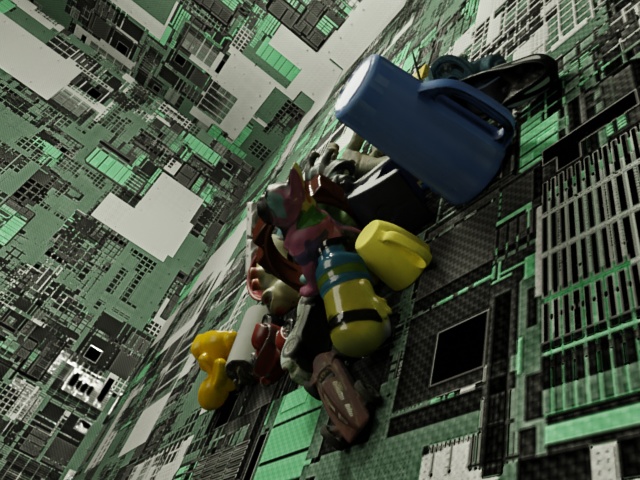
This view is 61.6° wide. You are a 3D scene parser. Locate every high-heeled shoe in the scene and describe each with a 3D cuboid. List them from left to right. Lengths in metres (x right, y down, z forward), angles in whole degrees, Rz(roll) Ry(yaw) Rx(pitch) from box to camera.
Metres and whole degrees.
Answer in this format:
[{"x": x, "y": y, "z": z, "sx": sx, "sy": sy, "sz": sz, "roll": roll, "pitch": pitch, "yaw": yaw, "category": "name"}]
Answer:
[{"x": 0.242, "y": -0.222, "z": 0.847, "sx": 0.249, "sy": 0.086, "sz": 0.145, "roll": -19, "pitch": 6, "yaw": 17, "category": "high-heeled shoe"}]

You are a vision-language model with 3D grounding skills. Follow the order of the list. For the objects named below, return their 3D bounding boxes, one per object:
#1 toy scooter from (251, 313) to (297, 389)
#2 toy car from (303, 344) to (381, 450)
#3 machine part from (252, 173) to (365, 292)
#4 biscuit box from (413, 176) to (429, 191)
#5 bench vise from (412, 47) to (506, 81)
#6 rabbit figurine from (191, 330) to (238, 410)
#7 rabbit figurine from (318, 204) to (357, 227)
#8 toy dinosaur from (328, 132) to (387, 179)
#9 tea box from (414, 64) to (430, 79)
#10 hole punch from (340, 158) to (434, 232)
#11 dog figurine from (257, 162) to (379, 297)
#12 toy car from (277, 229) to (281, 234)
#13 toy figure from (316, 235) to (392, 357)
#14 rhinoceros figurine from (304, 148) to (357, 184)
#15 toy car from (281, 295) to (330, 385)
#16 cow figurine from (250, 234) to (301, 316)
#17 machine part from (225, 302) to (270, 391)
[{"x": -0.093, "y": 0.213, "z": 1.031, "sx": 0.135, "sy": 0.075, "sz": 0.184, "roll": -66, "pitch": 18, "yaw": -14, "category": "toy scooter"}, {"x": 0.023, "y": 0.206, "z": 0.739, "sx": 0.089, "sy": 0.053, "sz": 0.202, "roll": -50, "pitch": 14, "yaw": 2, "category": "toy car"}, {"x": -0.009, "y": -0.004, "z": 1.003, "sx": 0.201, "sy": 0.201, "sz": 0.087, "roll": -49, "pitch": 18, "yaw": 16, "category": "machine part"}, {"x": 0.157, "y": -0.109, "z": 1.003, "sx": 0.202, "sy": 0.059, "sz": 0.063, "roll": -41, "pitch": 20, "yaw": 41, "category": "biscuit box"}, {"x": 0.221, "y": -0.281, "z": 1.015, "sx": 0.240, "sy": 0.128, "sz": 0.224, "roll": -36, "pitch": 30, "yaw": -24, "category": "bench vise"}, {"x": -0.220, "y": 0.297, "z": 1.210, "sx": 0.162, "sy": 0.122, "sz": 0.173, "roll": -18, "pitch": 52, "yaw": 51, "category": "rabbit figurine"}, {"x": -0.002, "y": -0.004, "z": 1.161, "sx": 0.159, "sy": 0.121, "sz": 0.170, "roll": 153, "pitch": 134, "yaw": -67, "category": "rabbit figurine"}, {"x": 0.080, "y": -0.163, "z": 1.294, "sx": 0.471, "sy": 0.105, "sz": 0.198, "roll": -13, "pitch": 51, "yaw": 65, "category": "toy dinosaur"}, {"x": 0.224, "y": -0.319, "z": 1.247, "sx": 0.098, "sy": 0.068, "sz": 0.170, "roll": -39, "pitch": 22, "yaw": 42, "category": "tea box"}, {"x": 0.117, "y": -0.062, "z": 0.903, "sx": 0.116, "sy": 0.142, "sz": 0.092, "roll": -39, "pitch": 22, "yaw": 11, "category": "hole punch"}, {"x": 0.002, "y": -0.023, "z": 0.887, "sx": 0.192, "sy": 0.219, "sz": 0.108, "roll": -11, "pitch": 16, "yaw": 6, "category": "dog figurine"}, {"x": -0.055, "y": 0.004, "z": 1.328, "sx": 0.161, "sy": 0.109, "sz": 0.103, "roll": -58, "pitch": 31, "yaw": 18, "category": "toy car"}, {"x": 0.039, "y": 0.082, "z": 0.776, "sx": 0.089, "sy": 0.180, "sz": 0.082, "roll": -21, "pitch": -27, "yaw": -6, "category": "toy figure"}, {"x": 0.023, "y": -0.142, "z": 1.193, "sx": 0.190, "sy": 0.073, "sz": 0.112, "roll": 19, "pitch": 80, "yaw": 59, "category": "rhinoceros figurine"}, {"x": -0.013, "y": 0.157, "z": 0.907, "sx": 0.056, "sy": 0.073, "sz": 0.202, "roll": -38, "pitch": 22, "yaw": 38, "category": "toy car"}, {"x": -0.082, "y": 0.074, "z": 1.135, "sx": 0.085, "sy": 0.127, "sz": 0.195, "roll": 86, "pitch": -176, "yaw": -49, "category": "cow figurine"}, {"x": -0.145, "y": 0.223, "z": 1.158, "sx": 0.079, "sy": 0.079, "sz": 0.243, "roll": -44, "pitch": 19, "yaw": 32, "category": "machine part"}]
